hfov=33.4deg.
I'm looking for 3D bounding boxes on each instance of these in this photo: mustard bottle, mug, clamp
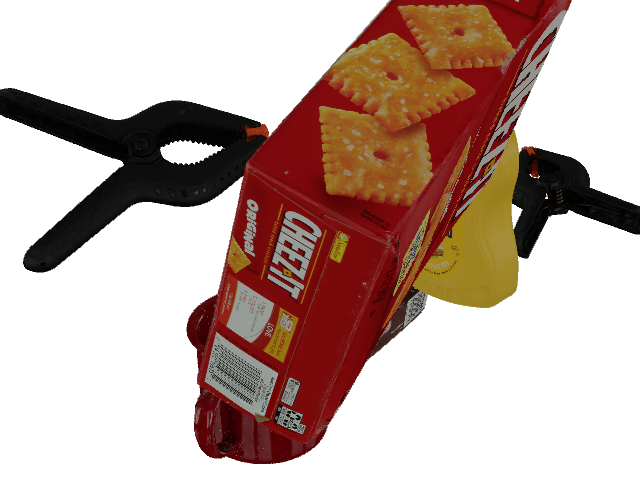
[{"bbox_3d":[0.099,-0.051,0.778,0.058,0.192,0.096,-24,33,-37],"label":"mustard bottle"},{"bbox_3d":[-0.041,0.091,0.663,0.093,0.081,0.117,12,30,23],"label":"mug"},{"bbox_3d":[0.226,-0.041,0.981,0.120,0.039,0.171,-3,33,3],"label":"clamp"},{"bbox_3d":[-0.140,-0.053,0.812,0.209,0.164,0.036,-4,-31,-13],"label":"clamp"}]

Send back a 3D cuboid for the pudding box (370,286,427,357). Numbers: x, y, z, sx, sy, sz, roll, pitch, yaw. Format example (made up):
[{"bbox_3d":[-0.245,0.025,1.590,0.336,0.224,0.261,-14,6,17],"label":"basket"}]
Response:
[{"bbox_3d":[0.037,0.058,0.999,0.090,0.039,0.113,23,32,27],"label":"pudding box"}]

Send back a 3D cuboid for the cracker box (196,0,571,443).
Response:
[{"bbox_3d":[0.034,-0.029,0.507,0.072,0.213,0.164,30,-39,10],"label":"cracker box"}]
